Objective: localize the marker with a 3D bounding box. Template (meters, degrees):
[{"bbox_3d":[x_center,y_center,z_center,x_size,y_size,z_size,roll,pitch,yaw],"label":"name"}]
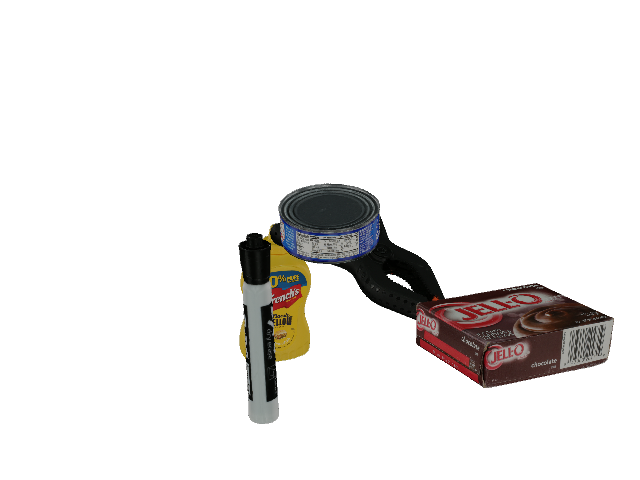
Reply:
[{"bbox_3d":[-0.037,0.053,0.637,0.020,0.121,0.020,-1,22,0],"label":"marker"}]

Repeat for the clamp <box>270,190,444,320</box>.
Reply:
[{"bbox_3d":[0.053,0.024,1.215,0.164,0.036,0.210,-17,50,-37],"label":"clamp"}]

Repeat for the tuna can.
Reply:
[{"bbox_3d":[0.008,-0.015,0.904,0.086,0.034,0.086,-2,29,1],"label":"tuna can"}]

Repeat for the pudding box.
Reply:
[{"bbox_3d":[0.138,0.066,0.771,0.113,0.039,0.090,-6,18,-26],"label":"pudding box"}]

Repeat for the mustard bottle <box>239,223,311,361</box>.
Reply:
[{"bbox_3d":[-0.061,0.069,1.452,0.096,0.192,0.058,-5,23,-16],"label":"mustard bottle"}]
